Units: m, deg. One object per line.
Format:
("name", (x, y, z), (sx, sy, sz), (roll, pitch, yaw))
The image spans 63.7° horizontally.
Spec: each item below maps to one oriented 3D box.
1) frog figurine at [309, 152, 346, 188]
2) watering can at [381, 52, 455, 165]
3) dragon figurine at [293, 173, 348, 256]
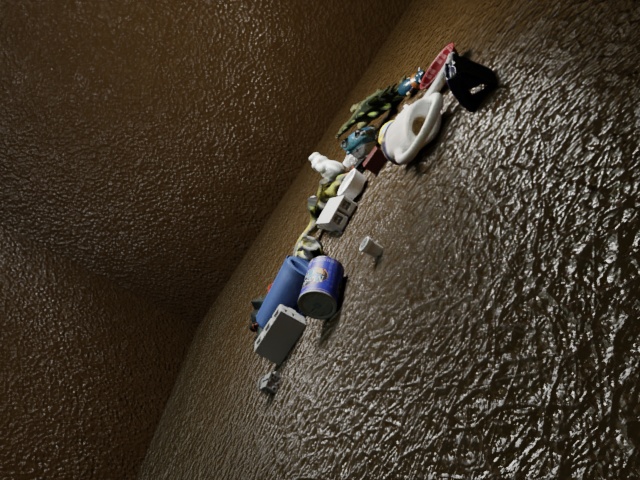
("frog figurine", (0.034, -0.302, 2.134), (0.138, 0.161, 0.121), (-14, -14, -44))
("watering can", (0.276, -0.341, 1.417), (0.353, 0.103, 0.222), (-65, 13, -21))
("dragon figurine", (0.006, -0.101, 2.005), (0.411, 0.122, 0.242), (-58, -5, -3))
